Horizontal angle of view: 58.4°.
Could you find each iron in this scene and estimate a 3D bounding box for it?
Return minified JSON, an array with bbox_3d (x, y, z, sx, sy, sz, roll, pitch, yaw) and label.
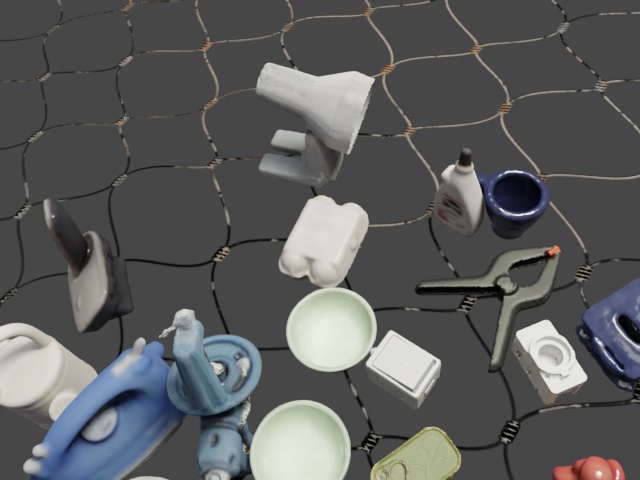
[{"bbox_3d":[-0.284,0.236,0.723,0.118,0.142,0.259,33,67,25],"label":"iron"}]

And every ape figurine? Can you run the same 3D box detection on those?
[{"bbox_3d":[0.306,0.271,0.645,0.077,0.092,0.076,9,59,14],"label":"ape figurine"}]

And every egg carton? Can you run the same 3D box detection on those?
[{"bbox_3d":[0.008,0.003,0.874,0.107,0.069,0.150,15,61,17],"label":"egg carton"}]

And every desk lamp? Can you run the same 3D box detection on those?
[{"bbox_3d":[-0.012,-0.182,0.910,0.202,0.214,0.118,13,60,16],"label":"desk lamp"}]

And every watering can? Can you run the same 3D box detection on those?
[{"bbox_3d":[-0.369,0.175,0.743,0.172,0.194,0.101,10,59,14],"label":"watering can"}]

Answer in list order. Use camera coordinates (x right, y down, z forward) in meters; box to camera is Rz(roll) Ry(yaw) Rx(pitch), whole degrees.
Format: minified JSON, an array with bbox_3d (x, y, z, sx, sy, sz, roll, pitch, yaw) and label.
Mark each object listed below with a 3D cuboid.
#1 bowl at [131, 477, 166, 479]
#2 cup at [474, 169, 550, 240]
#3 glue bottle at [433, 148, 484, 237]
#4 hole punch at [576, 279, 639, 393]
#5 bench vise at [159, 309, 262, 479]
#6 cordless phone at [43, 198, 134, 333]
[{"bbox_3d":[-0.202,0.369,0.666,0.167,0.075,0.167,-4,57,6],"label":"bowl"},{"bbox_3d":[0.274,-0.049,0.854,0.117,0.095,0.092,28,65,23],"label":"cup"},{"bbox_3d":[0.205,-0.075,0.834,0.078,0.173,0.037,33,68,26],"label":"glue bottle"},{"bbox_3d":[0.399,0.120,0.730,0.101,0.091,0.108,-24,57,-7],"label":"hole punch"},{"bbox_3d":[-0.120,0.185,0.685,0.121,0.220,0.207,-24,57,-7],"label":"bench vise"},{"bbox_3d":[-0.355,0.037,0.834,0.094,0.185,0.147,-24,57,-7],"label":"cordless phone"}]
